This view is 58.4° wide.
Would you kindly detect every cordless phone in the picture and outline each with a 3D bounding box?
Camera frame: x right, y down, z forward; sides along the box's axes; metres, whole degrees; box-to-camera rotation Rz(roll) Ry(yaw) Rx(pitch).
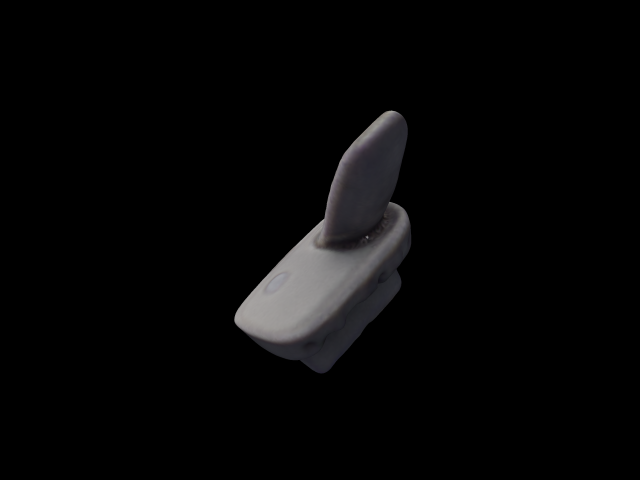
[{"bbox_3d":[0.004,0.001,0.400,0.094,0.185,0.148,32,64,18],"label":"cordless phone"}]
